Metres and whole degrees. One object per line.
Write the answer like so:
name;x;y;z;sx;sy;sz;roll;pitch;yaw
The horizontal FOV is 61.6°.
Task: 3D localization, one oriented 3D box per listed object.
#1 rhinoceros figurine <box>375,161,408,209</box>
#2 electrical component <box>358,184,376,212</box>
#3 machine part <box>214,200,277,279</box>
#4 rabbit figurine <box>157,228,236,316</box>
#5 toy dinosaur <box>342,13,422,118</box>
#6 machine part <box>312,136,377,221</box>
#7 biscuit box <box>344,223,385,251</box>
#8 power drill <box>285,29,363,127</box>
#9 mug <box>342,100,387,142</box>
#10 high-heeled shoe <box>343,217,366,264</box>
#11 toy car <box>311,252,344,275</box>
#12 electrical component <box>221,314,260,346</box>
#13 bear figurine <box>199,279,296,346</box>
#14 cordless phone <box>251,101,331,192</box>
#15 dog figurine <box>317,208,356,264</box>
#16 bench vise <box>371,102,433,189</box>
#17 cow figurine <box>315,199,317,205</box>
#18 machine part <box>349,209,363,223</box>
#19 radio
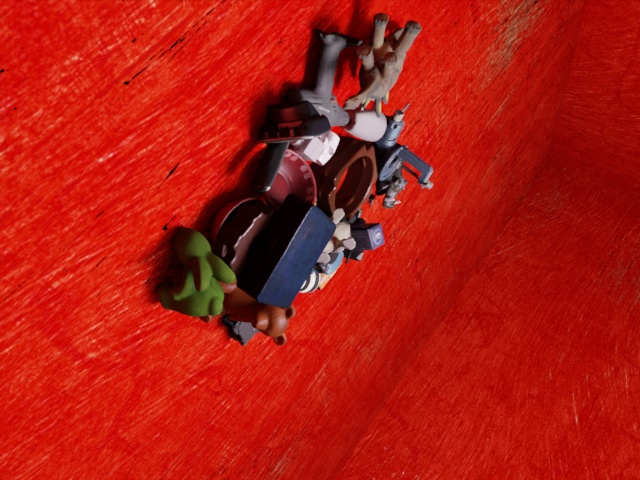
rhinoceros figurine;0.213;-0.188;1.601;0.073;0.112;0.190;17;85;-64
electrical component;0.130;-0.128;1.605;0.102;0.045;0.078;-20;134;-52
machine part;-0.144;0.005;1.145;0.179;0.056;0.179;-38;145;-34
rabbit figurine;-0.252;0.064;1.070;0.121;0.159;0.170;-21;119;-37
toy dinosaur;0.145;-0.408;1.229;0.471;0.105;0.198;-57;171;-38
machine part;0.060;-0.157;1.421;0.201;0.087;0.200;-51;151;-21
biscuit box;0.075;-0.009;1.454;0.059;0.203;0.062;-30;112;-44
power drill;0.021;-0.353;1.194;0.232;0.086;0.207;-16;135;-53
mug;0.113;-0.309;1.375;0.107;0.081;0.109;-7;123;-47
high-heeled shoe;0.104;-0.009;1.613;0.249;0.086;0.145;-59;166;-80
toy car;-0.025;0.027;1.422;0.103;0.161;0.109;-32;-162;46
electrical component;-0.181;0.192;1.379;0.134;0.058;0.114;-48;152;-22
bear figurine;-0.164;0.165;1.232;0.132;0.196;0.120;-12;128;-54
cordless phone;-0.069;-0.181;1.089;0.088;0.147;0.184;42;59;-48
dog figurine;0.000;-0.001;1.315;0.190;0.172;0.121;125;-44;-86
bench vise;0.222;-0.235;1.474;0.129;0.241;0.223;-30;156;-50
cow figurine;-0.089;-0.024;1.307;0.195;0.086;0.127;-42;144;-37
machine part;0.081;-0.050;1.609;0.139;0.039;0.084;-28;147;-48
radio;-0.067;0.029;1.148;0.229;0.073;0.131;-59;147;0
